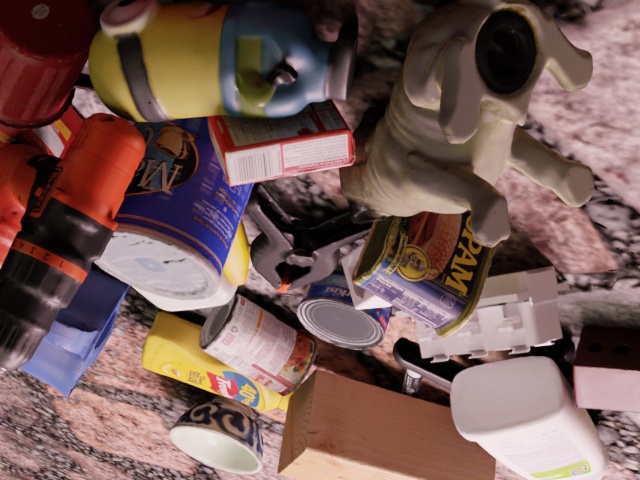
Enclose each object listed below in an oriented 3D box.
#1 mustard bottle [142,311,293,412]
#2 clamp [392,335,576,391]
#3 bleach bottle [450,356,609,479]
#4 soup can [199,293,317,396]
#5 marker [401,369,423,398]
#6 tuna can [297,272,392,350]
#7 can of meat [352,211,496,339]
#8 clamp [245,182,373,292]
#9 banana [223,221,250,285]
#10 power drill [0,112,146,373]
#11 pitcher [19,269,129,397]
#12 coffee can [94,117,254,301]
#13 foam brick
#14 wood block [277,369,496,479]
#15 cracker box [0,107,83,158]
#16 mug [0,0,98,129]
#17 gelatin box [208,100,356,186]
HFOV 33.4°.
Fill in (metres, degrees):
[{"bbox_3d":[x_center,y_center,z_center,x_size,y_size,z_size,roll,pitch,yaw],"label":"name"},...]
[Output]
[{"bbox_3d":[-0.097,0.142,1.168,0.191,0.058,0.096,21,148,0],"label":"mustard bottle"},{"bbox_3d":[0.161,0.146,1.033,0.165,0.036,0.210,2,147,13],"label":"clamp"},{"bbox_3d":[0.208,0.190,1.003,0.103,0.068,0.250,-15,146,19],"label":"bleach bottle"},{"bbox_3d":[-0.063,0.105,1.081,0.102,0.068,0.069,33,147,-18],"label":"soup can"},{"bbox_3d":[0.095,0.154,1.109,0.020,0.020,0.121,16,148,8],"label":"marker"},{"bbox_3d":[0.024,0.066,1.001,0.086,0.033,0.086,16,149,10],"label":"tuna can"},{"bbox_3d":[0.081,0.010,0.815,0.084,0.102,0.058,30,148,-10],"label":"can of meat"},{"bbox_3d":[-0.006,0.001,0.910,0.120,0.039,0.171,9,157,-1],"label":"clamp"},{"bbox_3d":[-0.115,-0.033,0.904,0.197,0.069,0.037,38,-174,-38],"label":"banana"},{"bbox_3d":[-0.206,-0.003,0.758,0.057,0.184,0.188,34,166,-31],"label":"power drill"},{"bbox_3d":[-0.329,0.051,1.097,0.242,0.145,0.149,28,133,-6],"label":"pitcher"},{"bbox_3d":[-0.104,-0.040,0.800,0.103,0.140,0.103,14,154,7],"label":"coffee can"},{"bbox_3d":[0.257,0.110,0.900,0.078,0.053,0.051,1,127,25],"label":"foam brick"},{"bbox_3d":[0.071,0.216,1.107,0.206,0.090,0.090,17,147,-13],"label":"wood block"},{"bbox_3d":[-0.307,-0.081,0.913,0.214,0.072,0.164,-8,138,29],"label":"cracker box"},{"bbox_3d":[-0.200,-0.137,0.775,0.117,0.093,0.082,15,148,-24],"label":"mug"},{"bbox_3d":[-0.028,-0.072,0.733,0.089,0.073,0.030,-11,123,-10],"label":"gelatin box"}]
